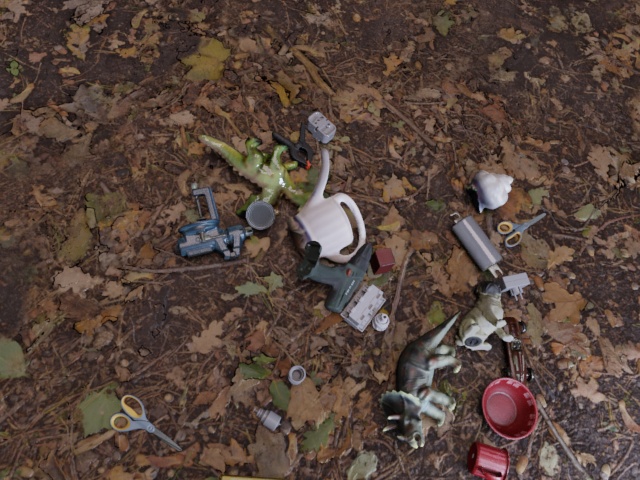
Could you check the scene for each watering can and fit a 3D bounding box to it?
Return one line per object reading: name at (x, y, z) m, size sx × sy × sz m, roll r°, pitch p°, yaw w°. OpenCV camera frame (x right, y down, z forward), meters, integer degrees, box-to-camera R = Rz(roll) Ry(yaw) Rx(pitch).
watering can at (0.005, -0.077, 1.531) m, size 0.226 × 0.104 × 0.345 m, roll -27°, pitch 98°, yaw -18°

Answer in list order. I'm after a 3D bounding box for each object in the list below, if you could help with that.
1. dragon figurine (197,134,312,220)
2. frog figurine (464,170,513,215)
dragon figurine at (-0.195, -0.177, 1.583) m, size 0.410 × 0.120 × 0.246 m, roll 11°, pitch 74°, yaw -4°
frog figurine at (0.572, -0.174, 1.692) m, size 0.160 × 0.120 × 0.140 m, roll -23°, pitch 53°, yaw -6°
